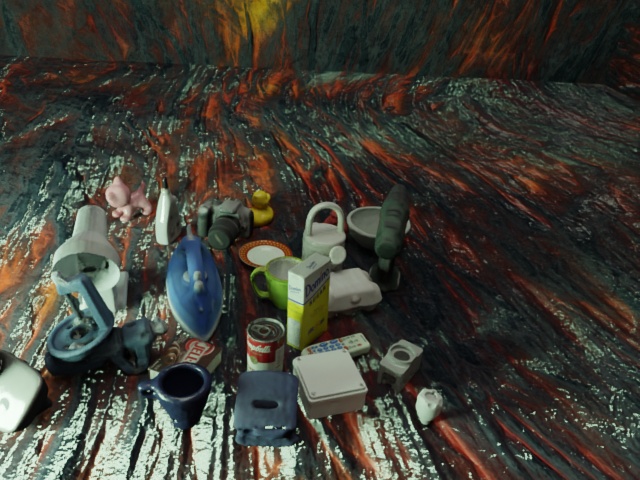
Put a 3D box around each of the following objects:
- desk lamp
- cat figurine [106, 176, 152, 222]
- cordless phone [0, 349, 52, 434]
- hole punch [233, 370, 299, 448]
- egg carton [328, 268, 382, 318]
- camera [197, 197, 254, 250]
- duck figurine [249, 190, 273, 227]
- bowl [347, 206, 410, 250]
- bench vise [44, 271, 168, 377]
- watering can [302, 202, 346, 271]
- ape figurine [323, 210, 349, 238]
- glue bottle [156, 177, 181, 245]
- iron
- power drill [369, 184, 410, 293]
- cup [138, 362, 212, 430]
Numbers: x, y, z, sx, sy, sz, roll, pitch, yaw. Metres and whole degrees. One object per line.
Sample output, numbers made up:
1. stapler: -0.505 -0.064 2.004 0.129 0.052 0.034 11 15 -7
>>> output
1. desk lamp: -0.457 0.051 1.157 0.118 0.214 0.203 -4 32 -13
2. cat figurine: -0.514 -0.115 1.521 0.067 0.118 0.128 26 37 32
3. cordless phone: -0.514 0.206 0.919 0.147 0.185 0.094 18 33 21
4. hole punch: -0.086 0.279 0.950 0.108 0.091 0.101 3 31 -3
5. egg carton: 0.056 0.117 1.262 0.150 0.069 0.107 -8 33 -21
6. camera: -0.251 -0.043 1.455 0.143 0.101 0.137 9 31 6
7. duck figurine: -0.168 -0.091 1.562 0.077 0.086 0.105 19 34 23
8. bowl: 0.149 -0.020 1.499 0.167 0.075 0.167 4 31 -2
9. bench vise: -0.387 0.138 1.017 0.208 0.220 0.121 -14 36 -29
10. watering can: 0.014 0.004 1.323 0.101 0.194 0.172 -21 40 -36
11. ape figurine: 0.039 -0.041 1.502 0.077 0.092 0.076 13 32 13
12. glue bottle: -0.379 -0.078 1.423 0.037 0.173 0.078 12 32 13
13. iron: -0.260 0.083 1.204 0.119 0.141 0.257 -6 33 -17
14. power drill: 0.162 0.004 1.331 0.075 0.208 0.230 9 31 7
15. cup: -0.237 0.266 0.946 0.118 0.095 0.091 -1 31 -10
